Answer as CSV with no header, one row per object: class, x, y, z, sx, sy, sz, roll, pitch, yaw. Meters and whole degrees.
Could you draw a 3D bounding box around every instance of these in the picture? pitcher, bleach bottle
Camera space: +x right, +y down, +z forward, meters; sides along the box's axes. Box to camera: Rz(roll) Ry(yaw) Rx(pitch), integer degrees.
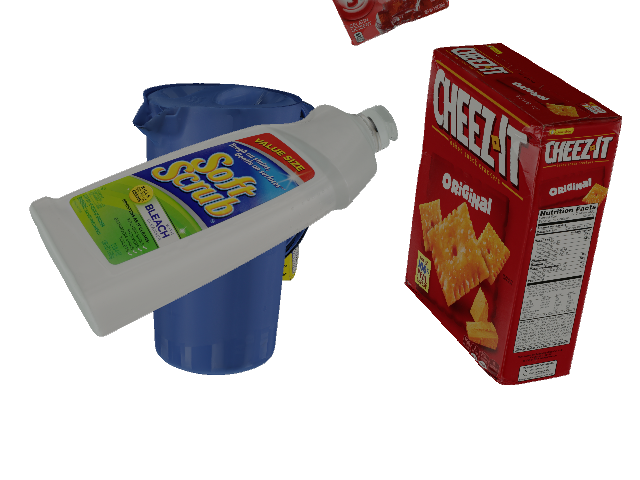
pitcher,-0.079,-0.014,0.932,0.149,0.243,0.145,4,17,2
bleach bottle,-0.063,-0.034,0.736,0.250,0.103,0.068,-28,-30,-15

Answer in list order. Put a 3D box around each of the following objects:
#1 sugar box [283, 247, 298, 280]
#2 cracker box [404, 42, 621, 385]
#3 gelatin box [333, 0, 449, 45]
sugar box,-0.050,-0.049,1.277,0.048,0.176,0.093,-1,23,4
cracker box,0.136,-0.022,0.815,0.072,0.214,0.164,-8,31,-21
gelatin box,0.053,-0.213,0.886,0.089,0.073,0.030,-19,28,16
